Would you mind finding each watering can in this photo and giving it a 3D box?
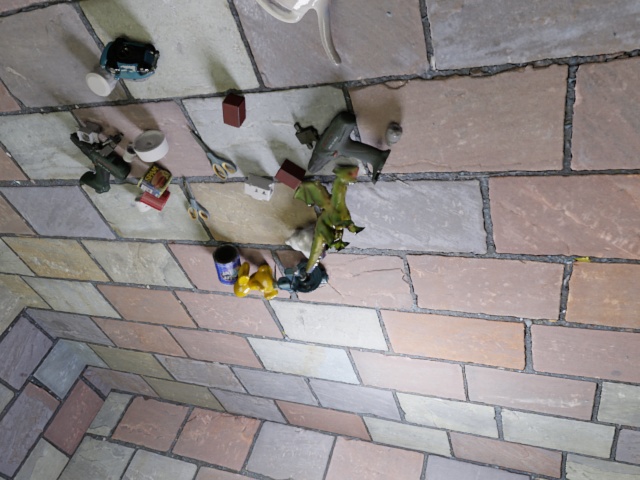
[{"bbox_3d":[-0.029,-0.563,1.142,0.345,0.106,0.221,38,137,-17],"label":"watering can"}]

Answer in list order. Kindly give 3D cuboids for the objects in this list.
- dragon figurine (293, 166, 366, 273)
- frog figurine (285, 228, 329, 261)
[{"bbox_3d":[0.005,-0.083,1.641,0.403,0.123,0.245,-44,72,37],"label":"dragon figurine"},{"bbox_3d":[-0.050,0.012,1.789,0.159,0.125,0.135,-4,154,13],"label":"frog figurine"}]
